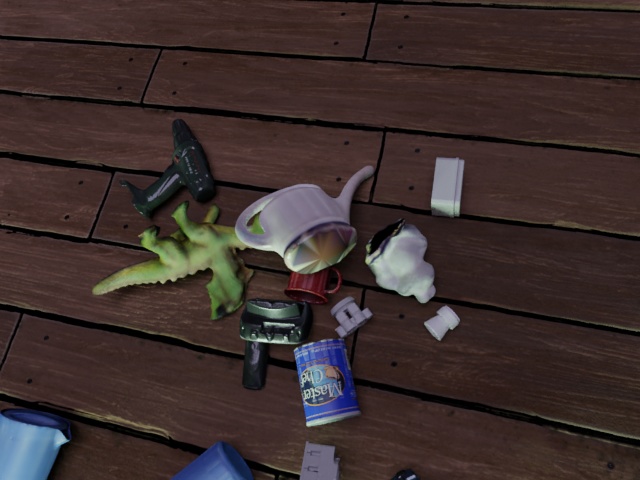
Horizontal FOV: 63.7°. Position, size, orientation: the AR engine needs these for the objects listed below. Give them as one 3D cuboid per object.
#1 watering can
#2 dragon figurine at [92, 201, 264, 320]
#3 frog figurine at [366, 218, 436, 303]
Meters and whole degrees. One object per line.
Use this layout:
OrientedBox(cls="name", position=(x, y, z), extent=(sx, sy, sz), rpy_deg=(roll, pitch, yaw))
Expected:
OrientedBox(cls="watering can", position=(0.003, -0.053, 1.056), extent=(0.350, 0.101, 0.229), rpy_deg=(-21, 45, -16))
OrientedBox(cls="dragon figurine", position=(-0.264, 0.061, 1.114), extent=(0.412, 0.121, 0.245), rpy_deg=(-40, 75, -5))
OrientedBox(cls="frog figurine", position=(0.175, 0.047, 1.050), extent=(0.158, 0.122, 0.139), rpy_deg=(43, 70, -15))
